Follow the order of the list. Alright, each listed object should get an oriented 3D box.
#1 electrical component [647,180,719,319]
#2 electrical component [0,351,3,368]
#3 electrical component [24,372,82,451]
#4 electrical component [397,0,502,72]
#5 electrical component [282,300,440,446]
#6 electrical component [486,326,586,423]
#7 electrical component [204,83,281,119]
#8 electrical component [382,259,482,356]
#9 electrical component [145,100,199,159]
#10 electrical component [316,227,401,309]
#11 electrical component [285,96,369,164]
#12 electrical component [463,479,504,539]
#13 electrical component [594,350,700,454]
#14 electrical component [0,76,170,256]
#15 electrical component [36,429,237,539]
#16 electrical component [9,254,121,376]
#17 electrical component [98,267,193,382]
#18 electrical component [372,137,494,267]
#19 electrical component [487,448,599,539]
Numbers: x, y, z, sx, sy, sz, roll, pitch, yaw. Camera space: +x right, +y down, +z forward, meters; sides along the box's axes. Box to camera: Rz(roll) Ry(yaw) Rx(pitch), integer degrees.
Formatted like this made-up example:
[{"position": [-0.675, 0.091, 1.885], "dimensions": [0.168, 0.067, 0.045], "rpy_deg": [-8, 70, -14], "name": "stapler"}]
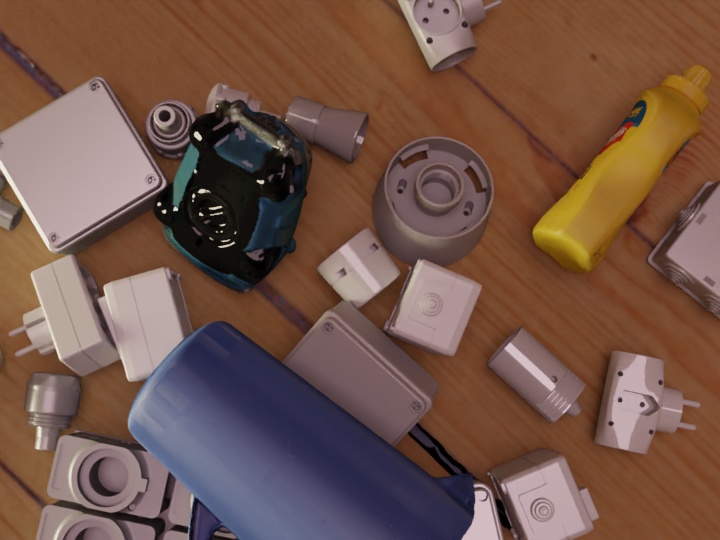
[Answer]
[{"position": [0.302, -0.017, 0.884], "dimensions": [0.100, 0.048, 0.099], "rpy_deg": [39, 86, 3], "name": "electrical component"}, {"position": [-0.337, 0.091, 0.863], "dimensions": [0.054, 0.059, 0.095], "rpy_deg": [36, 86, 3], "name": "electrical component"}, {"position": [-0.250, 0.114, 0.870], "dimensions": [0.043, 0.043, 0.062], "rpy_deg": [6, 84, 0], "name": "electrical component"}, {"position": [0.079, -0.218, 0.902], "dimensions": [0.079, 0.044, 0.077], "rpy_deg": [-25, 85, -2], "name": "electrical component"}, {"position": [-0.012, 0.100, 0.852], "dimensions": [0.109, 0.056, 0.108], "rpy_deg": [42, 108, 3], "name": "electrical component"}, {"position": [0.147, 0.089, 0.876], "dimensions": [0.081, 0.043, 0.043], "rpy_deg": [43, 86, 3], "name": "electrical component"}, {"position": [-0.097, -0.127, 0.894], "dimensions": [0.062, 0.048, 0.048], "rpy_deg": [12, 85, -6], "name": "electrical component"}, {"position": [0.060, 0.032, 0.854], "dimensions": [0.061, 0.096, 0.061], "rpy_deg": [23, 85, -1], "name": "electrical component"}, {"position": [-0.155, -0.119, 0.882], "dimensions": [0.048, 0.062, 0.048], "rpy_deg": [0, 85, -1], "name": "electrical component"}, {"position": [0.000, 0.000, 0.878], "dimensions": [0.055, 0.055, 0.047], "rpy_deg": [-39, 90, -4], "name": "electrical component"}, {"position": [-0.030, -0.120, 0.895], "dimensions": [0.065, 0.044, 0.044], "rpy_deg": [19, 85, 6], "name": "electrical component"}, {"position": [0.056, 0.216, 0.857], "dimensions": [0.113, 0.057, 0.078], "rpy_deg": [-13, 85, -2], "name": "electrical component"}, {"position": [0.237, 0.111, 0.875], "dimensions": [0.079, 0.043, 0.077], "rpy_deg": [12, 85, 0], "name": "electrical component"}, {"position": [-0.227, -0.083, 0.882], "dimensions": [0.109, 0.056, 0.108], "rpy_deg": [-32, 86, -3], "name": "electrical component"}, {"position": [-0.154, 0.199, 0.855], "dimensions": [0.186, 0.060, 0.105], "rpy_deg": [12, 85, 1], "name": "electrical component"}, {"position": [-0.245, 0.044, 0.863], "dimensions": [0.076, 0.047, 0.083], "rpy_deg": [-25, 67, -3], "name": "electrical component"}, {"position": [-0.168, 0.052, 0.867], "dimensions": [0.061, 0.061, 0.096], "rpy_deg": [-16, 85, -2], "name": "electrical component"}, {"position": [0.061, -0.058, 0.890], "dimensions": [0.099, 0.064, 0.099], "rpy_deg": [2, 72, -5], "name": "electrical component"}, {"position": [0.144, 0.179, 0.841], "dimensions": [0.061, 0.096, 0.061], "rpy_deg": [-22, 86, -3], "name": "electrical component"}]
